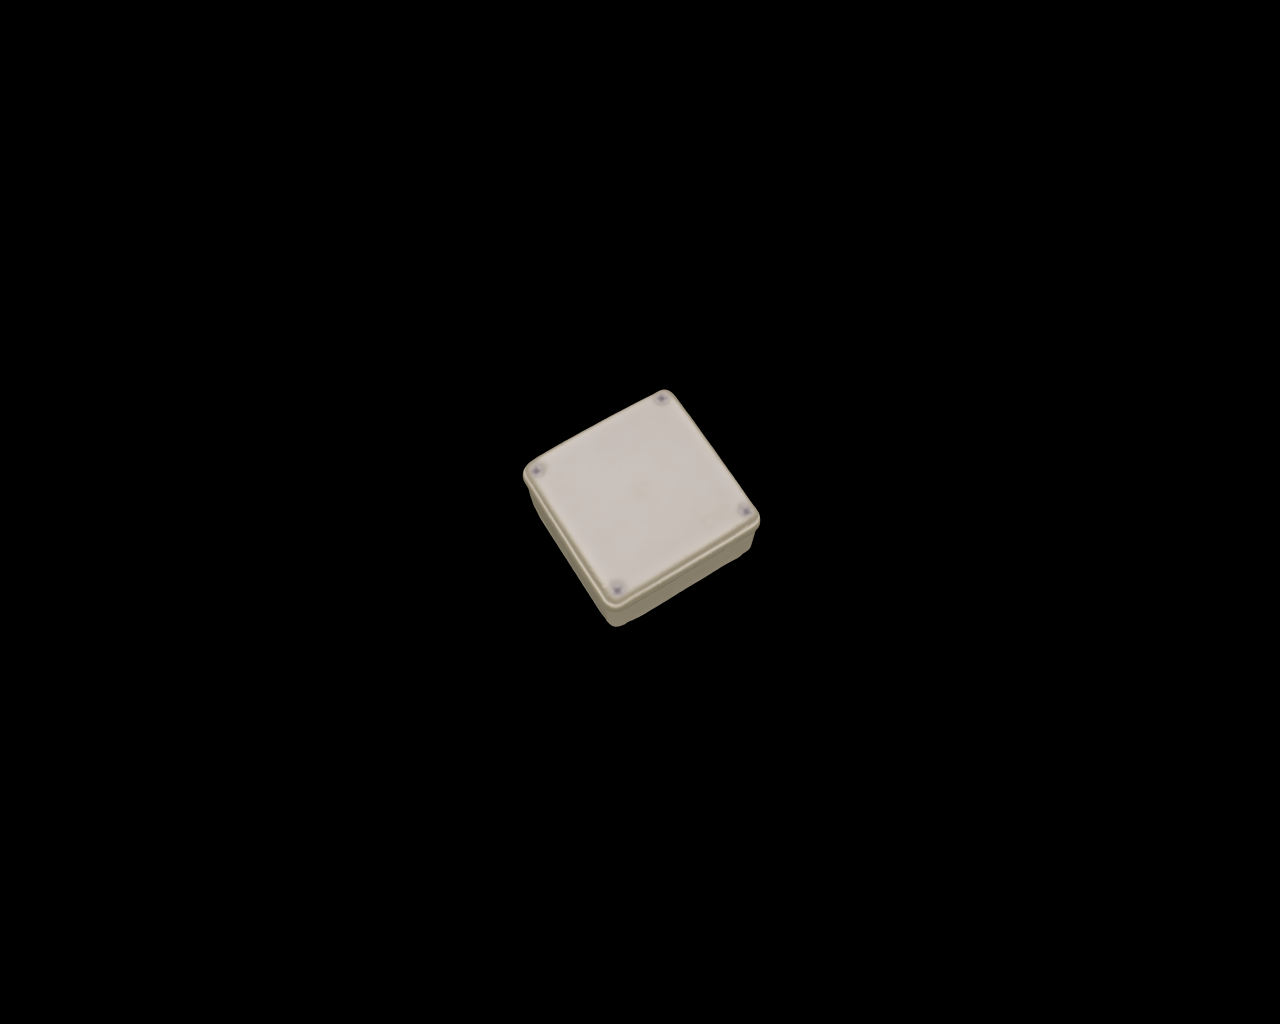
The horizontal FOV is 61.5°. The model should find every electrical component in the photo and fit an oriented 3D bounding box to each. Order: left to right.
[{"bbox_3d":[0.001,-0.003,0.650,0.109,0.109,0.056,-30,-19,-12],"label":"electrical component"}]
